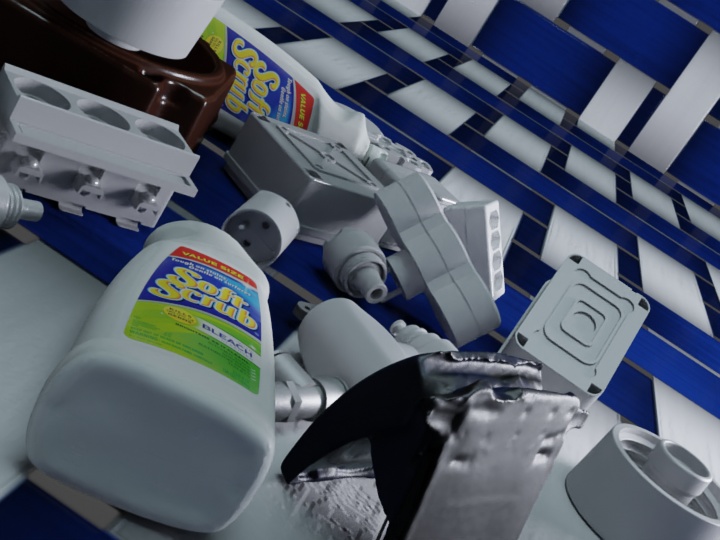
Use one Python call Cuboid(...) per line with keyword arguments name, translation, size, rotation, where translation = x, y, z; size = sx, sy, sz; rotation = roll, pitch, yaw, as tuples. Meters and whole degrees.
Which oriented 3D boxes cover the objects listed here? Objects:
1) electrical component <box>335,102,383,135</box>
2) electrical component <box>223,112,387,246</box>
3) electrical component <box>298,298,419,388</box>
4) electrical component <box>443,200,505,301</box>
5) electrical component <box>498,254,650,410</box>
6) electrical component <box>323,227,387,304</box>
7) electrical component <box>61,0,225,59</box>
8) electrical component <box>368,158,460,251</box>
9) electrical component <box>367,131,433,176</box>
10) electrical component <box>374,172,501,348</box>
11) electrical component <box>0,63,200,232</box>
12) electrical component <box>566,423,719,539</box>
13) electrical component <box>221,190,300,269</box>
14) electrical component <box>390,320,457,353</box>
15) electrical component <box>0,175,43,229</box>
Cuboid(name="electrical component", translation=(-0.017, -0.131, 1.082), size=(0.080, 0.051, 0.080), rotation=(29, 19, -11))
Cuboid(name="electrical component", translation=(-0.040, -0.070, 0.885), size=(0.109, 0.056, 0.108), rotation=(13, 26, -44))
Cuboid(name="electrical component", translation=(0.011, 0.060, 0.659), size=(0.079, 0.044, 0.077), rotation=(16, 25, -40))
Cuboid(name="electrical component", translation=(0.081, -0.015, 0.928), size=(0.076, 0.083, 0.047), rotation=(-2, 8, 20))
Cuboid(name="electrical component", translation=(0.158, 0.054, 0.816), size=(0.078, 0.057, 0.113), rotation=(35, 53, 8))
Cuboid(name="electrical component", translation=(0.000, 0.000, 0.794), size=(0.043, 0.043, 0.062), rotation=(18, 25, -37))
Cuboid(name="electrical component", translation=(-0.152, -0.182, 0.717), size=(0.108, 0.060, 0.108), rotation=(29, 20, -11))
Cuboid(name="electrical component", translation=(0.032, -0.057, 0.959), size=(0.096, 0.061, 0.061), rotation=(13, 27, -45))
Cuboid(name="electrical component", translation=(0.021, -0.092, 1.034), size=(0.078, 0.057, 0.058), rotation=(26, 20, -19))
Cuboid(name="electrical component", translation=(0.043, -0.001, 0.829), size=(0.138, 0.074, 0.052), rotation=(62, -5, 14))
Cuboid(name="electrical component", translation=(-0.172, -0.073, 0.670), size=(0.121, 0.063, 0.078), rotation=(16, 25, -40))
Cuboid(name="electrical component", translation=(0.199, 0.148, 0.714), size=(0.108, 0.060, 0.108), rotation=(29, 19, -11))
Cuboid(name="electrical component", translation=(-0.067, -0.032, 0.766), size=(0.043, 0.043, 0.081), rotation=(32, 19, -1))
Cuboid(name="electrical component", translation=(0.046, 0.062, 0.717), size=(0.040, 0.040, 0.078), rotation=(12, 27, -46))
Cuboid(name="electrical component", translation=(-0.200, -0.036, 0.581), size=(0.061, 0.035, 0.035), rotation=(10, 29, -52))
